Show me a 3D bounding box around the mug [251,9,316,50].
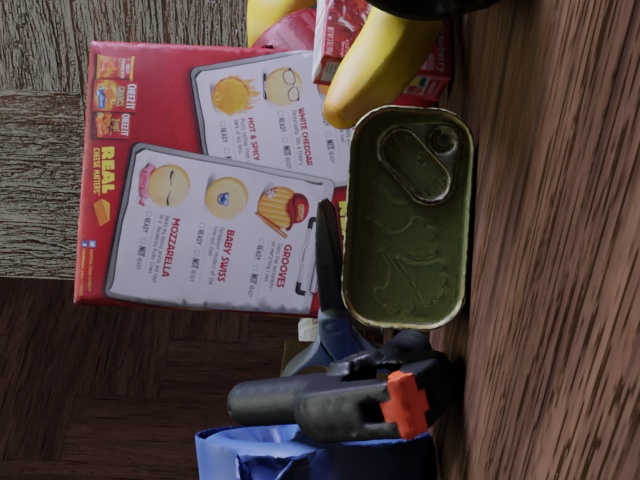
[{"bbox_3d":[-0.010,-0.112,0.765,0.081,0.093,0.117,53,-154,19],"label":"mug"}]

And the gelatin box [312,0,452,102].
[{"bbox_3d":[0.036,-0.126,0.598,0.030,0.073,0.089,116,160,-63],"label":"gelatin box"}]

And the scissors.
[{"bbox_3d":[0.026,0.053,0.625,0.202,0.096,0.016,107,169,-46],"label":"scissors"}]

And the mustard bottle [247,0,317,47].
[{"bbox_3d":[-0.020,-0.161,0.855,0.096,0.058,0.192,-40,-42,-43],"label":"mustard bottle"}]

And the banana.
[{"bbox_3d":[0.035,-0.138,0.565,0.037,0.069,0.198,85,-176,-60],"label":"banana"}]

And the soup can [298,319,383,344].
[{"bbox_3d":[0.019,0.109,0.848,0.068,0.068,0.102,94,172,-71],"label":"soup can"}]

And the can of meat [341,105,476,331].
[{"bbox_3d":[0.041,-0.012,0.524,0.084,0.057,0.102,-51,-36,-87],"label":"can of meat"}]

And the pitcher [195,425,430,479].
[{"bbox_3d":[0.001,0.224,0.608,0.145,0.149,0.243,-8,82,64],"label":"pitcher"}]

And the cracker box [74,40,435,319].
[{"bbox_3d":[-0.039,-0.034,0.672,0.072,0.213,0.164,71,-158,-86],"label":"cracker box"}]

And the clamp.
[{"bbox_3d":[0.029,0.072,0.540,0.172,0.120,0.039,-7,105,69],"label":"clamp"}]

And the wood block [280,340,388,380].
[{"bbox_3d":[0.013,0.185,0.760,0.091,0.090,0.206,-87,0,-79],"label":"wood block"}]
